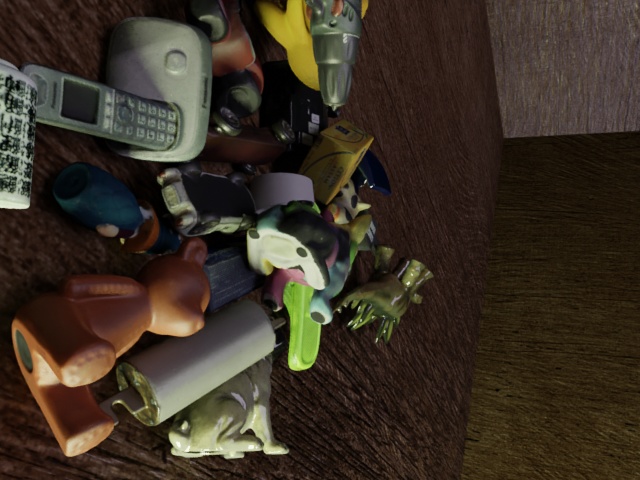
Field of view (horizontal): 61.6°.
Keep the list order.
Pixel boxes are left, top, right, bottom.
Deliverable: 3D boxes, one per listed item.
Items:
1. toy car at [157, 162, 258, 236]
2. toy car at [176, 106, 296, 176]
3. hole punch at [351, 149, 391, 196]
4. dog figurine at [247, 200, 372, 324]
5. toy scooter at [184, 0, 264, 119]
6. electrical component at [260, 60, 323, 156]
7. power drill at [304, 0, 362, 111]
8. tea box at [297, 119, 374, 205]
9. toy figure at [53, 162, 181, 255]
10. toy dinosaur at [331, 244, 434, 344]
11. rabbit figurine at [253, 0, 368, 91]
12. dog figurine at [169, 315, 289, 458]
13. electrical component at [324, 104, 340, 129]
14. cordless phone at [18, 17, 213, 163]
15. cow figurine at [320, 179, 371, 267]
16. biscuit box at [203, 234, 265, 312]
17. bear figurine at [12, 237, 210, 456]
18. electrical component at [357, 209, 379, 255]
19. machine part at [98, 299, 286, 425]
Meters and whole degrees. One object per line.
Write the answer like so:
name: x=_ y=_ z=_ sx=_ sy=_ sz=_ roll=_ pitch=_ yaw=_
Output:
toy car: x=-0.129 y=-0.044 z=0.641 sx=0.073 sy=0.056 sz=0.201 roll=68 pitch=16 yaw=5
toy car: x=-0.107 y=-0.125 z=0.680 sx=0.053 sy=0.089 sz=0.202 roll=62 pitch=25 yaw=9
hole punch: x=0.087 y=-0.140 z=1.085 sx=0.142 sy=0.092 sz=0.115 roll=8 pitch=81 yaw=-60
dog figurine: x=-0.002 y=-0.002 z=0.742 sx=0.219 sy=0.109 sz=0.191 roll=-56 pitch=144 yaw=-49
toy scooter: x=-0.121 y=-0.247 z=0.657 sx=0.183 sy=0.075 sz=0.135 roll=75 pitch=-2 yaw=-58
electrical component: x=-0.042 y=-0.202 z=0.845 sx=0.115 sy=0.058 sz=0.134 roll=3 pitch=89 yaw=-62
power drill: x=-0.013 y=-0.285 z=0.625 sx=0.207 sy=0.086 sz=0.231 roll=3 pitch=94 yaw=-53
tea box: x=0.025 y=-0.132 z=0.880 sx=0.098 sy=0.068 sz=0.169 roll=-58 pitch=177 yaw=26
toy figure: x=-0.196 y=-0.023 z=0.540 sx=0.154 sy=0.058 sz=0.064 roll=52 pitch=52 yaw=-60
toy dinosaur: x=0.140 y=0.117 z=1.136 sx=0.471 sy=0.105 sz=0.198 roll=25 pitch=88 yaw=-61
rabbit figurine: x=-0.009 y=-0.303 z=0.761 sx=0.162 sy=0.122 sz=0.173 roll=17 pitch=71 yaw=-58
dog figurine: x=-0.118 y=0.174 z=0.690 sx=0.172 sy=0.121 sz=0.190 roll=45 pitch=37 yaw=-59
electrical component: x=-0.002 y=-0.210 z=0.941 sx=0.102 sy=0.045 sz=0.078 roll=-31 pitch=117 yaw=-60
cordless phone: x=-0.196 y=-0.155 z=0.514 sx=0.184 sy=0.089 sz=0.146 roll=7 pitch=85 yaw=-53
cow figurine: x=0.033 y=-0.026 z=0.982 sx=0.127 sy=0.086 sz=0.195 roll=24 pitch=68 yaw=-56
biscuit box: x=-0.112 y=0.035 z=0.712 sx=0.202 sy=0.059 sz=0.062 roll=-24 pitch=114 yaw=-62
bear figurine: x=-0.166 y=0.081 z=0.499 sx=0.196 sy=0.132 sz=0.120 roll=-15 pitch=131 yaw=-44
electrical component: x=0.092 y=-0.015 z=1.142 sx=0.119 sy=0.048 sz=0.075 roll=60 pitch=40 yaw=-48
machine part: x=-0.135 y=0.132 z=0.607 sx=0.243 sy=0.079 sz=0.079 roll=-26 pitch=115 yaw=-43
